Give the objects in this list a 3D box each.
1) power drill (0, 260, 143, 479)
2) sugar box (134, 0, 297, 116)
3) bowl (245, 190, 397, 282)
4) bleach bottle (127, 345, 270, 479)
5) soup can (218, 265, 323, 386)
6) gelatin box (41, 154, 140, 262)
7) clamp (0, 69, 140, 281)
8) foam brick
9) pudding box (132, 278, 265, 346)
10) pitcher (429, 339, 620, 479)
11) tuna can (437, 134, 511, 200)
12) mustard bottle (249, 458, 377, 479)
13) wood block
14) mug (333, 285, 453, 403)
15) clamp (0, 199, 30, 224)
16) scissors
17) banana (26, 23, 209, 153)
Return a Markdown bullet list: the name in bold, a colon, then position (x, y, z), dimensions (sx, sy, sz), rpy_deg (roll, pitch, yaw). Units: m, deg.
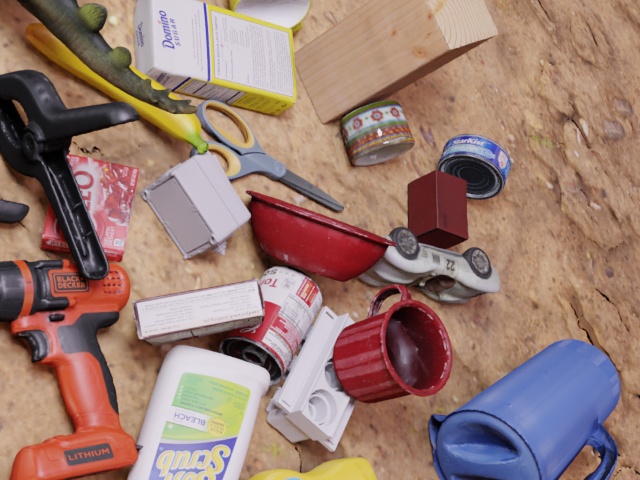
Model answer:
- **power drill**: position (-0.229, 0.106, 0.881), dimensions (0.184, 0.057, 0.187), rpy_deg (-1, 74, -41)
- **sugar box**: position (-0.108, -0.194, 1.114), dimensions (0.175, 0.048, 0.093), rpy_deg (9, 68, -34)
- **bowl**: position (-0.007, 0.001, 1.073), dimensions (0.161, 0.162, 0.055), rpy_deg (18, 93, -35)
- **bleach bottle**: position (-0.116, 0.220, 0.913), dimensions (0.102, 0.068, 0.250), rpy_deg (18, 58, -11)
- **soup can**: position (-0.046, 0.082, 1.041), dimensions (0.068, 0.069, 0.102), rpy_deg (45, 49, -18)
- **gelatin box**: position (-0.205, -0.029, 0.956), dimensions (0.073, 0.030, 0.089), rpy_deg (11, 63, -11)
- **clamp**: position (-0.229, -0.073, 0.904), dimensions (0.036, 0.210, 0.165), rpy_deg (-16, 128, -44)
- **foam brick**: position (0.138, -0.034, 1.256), dimensions (0.052, 0.051, 0.078), rpy_deg (19, 62, -33)
- **pudding box**: position (-0.105, 0.064, 0.951), dimensions (0.113, 0.090, 0.039), rpy_deg (-12, 82, -5)
- **pitcher**: position (0.251, 0.209, 1.201), dimensions (0.242, 0.145, 0.149), rpy_deg (-27, 90, -46)
- **tuna can**: position (0.187, -0.088, 1.296), dimensions (0.086, 0.086, 0.033), rpy_deg (39, 55, -23)
- **mustard bottle**: position (-0.027, 0.261, 0.993), dimensions (0.191, 0.058, 0.096), rpy_deg (1, 79, -41)
- **wood block**: position (0.077, -0.213, 1.168), dimensions (0.090, 0.207, 0.090), rpy_deg (-23, 89, -43)
- **mug**: position (0.067, 0.100, 1.031), dimensions (0.093, 0.082, 0.117), rpy_deg (16, 64, -36)
- **clamp**: position (-0.330, -0.056, 0.871), dimensions (0.171, 0.039, 0.120), rpy_deg (-17, 84, -43)
- **scissors**: position (-0.060, -0.065, 1.123), dimensions (0.201, 0.016, 0.096), rpy_deg (43, 52, -20)
- **banana**: position (-0.187, -0.149, 1.015), dimensions (0.197, 0.070, 0.037), rpy_deg (32, 90, -12)
